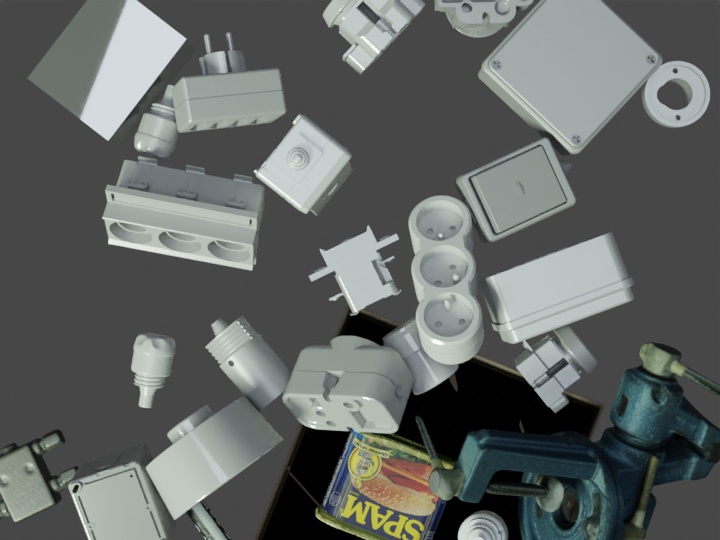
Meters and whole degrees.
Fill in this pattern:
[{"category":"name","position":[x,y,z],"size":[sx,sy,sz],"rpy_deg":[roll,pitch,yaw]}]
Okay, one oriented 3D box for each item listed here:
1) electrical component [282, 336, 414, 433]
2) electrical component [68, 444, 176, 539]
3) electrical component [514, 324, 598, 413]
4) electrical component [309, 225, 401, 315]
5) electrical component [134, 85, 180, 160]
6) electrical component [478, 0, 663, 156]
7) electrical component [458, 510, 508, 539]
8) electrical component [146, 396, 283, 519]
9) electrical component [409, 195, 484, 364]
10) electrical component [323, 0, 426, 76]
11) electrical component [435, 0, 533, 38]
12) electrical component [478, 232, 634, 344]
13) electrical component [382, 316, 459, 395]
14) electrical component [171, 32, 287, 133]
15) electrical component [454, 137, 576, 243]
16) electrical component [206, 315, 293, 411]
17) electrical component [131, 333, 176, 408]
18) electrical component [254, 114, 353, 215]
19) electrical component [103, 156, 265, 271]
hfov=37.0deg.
[{"category":"electrical component","position":[-0.008,0.094,0.883],"size":[0.095,0.053,0.059],"rpy_deg":[-2,50,30]},{"category":"electrical component","position":[-0.195,0.202,0.903],"size":[0.062,0.061,0.096],"rpy_deg":[-18,99,0]},{"category":"electrical component","position":[0.166,0.078,0.909],"size":[0.055,0.048,0.066],"rpy_deg":[-39,91,8]},{"category":"electrical component","position":[0.000,0.000,0.907],"size":[0.081,0.042,0.063],"rpy_deg":[-26,95,1]},{"category":"electrical component","position":[-0.166,-0.126,0.907],"size":[0.035,0.035,0.061],"rpy_deg":[19,88,-1]},{"category":"electrical component","position":[0.174,-0.169,0.898],"size":[0.109,0.056,0.108],"rpy_deg":[43,90,-1]},{"category":"electrical component","position":[0.102,0.223,0.897],"size":[0.040,0.078,0.040],"rpy_deg":[-1,83,11]},{"category":"electrical component","position":[-0.124,0.146,0.878],"size":[0.108,0.108,0.060],"rpy_deg":[-37,85,0]},{"category":"electrical component","position":[0.072,0.015,0.892],"size":[0.052,0.073,0.138],"rpy_deg":[-6,60,6]},{"category":"electrical component","position":[0.007,-0.211,0.895],"size":[0.057,0.058,0.078],"rpy_deg":[43,91,-4]},{"category":"electrical component","position":[0.101,-0.226,0.895],"size":[0.078,0.057,0.058],"rpy_deg":[-2,91,-1]},{"category":"electrical component","position":[0.161,0.016,0.891],"size":[0.113,0.078,0.057],"rpy_deg":[-20,88,0]},{"category":"electrical component","position":[0.050,0.071,0.907],"size":[0.045,0.045,0.055],"rpy_deg":[-33,91,0]},{"category":"electrical component","position":[-0.112,-0.158,0.888],"size":[0.083,0.047,0.075],"rpy_deg":[-9,90,-21]},{"category":"electrical component","position":[0.135,-0.069,0.897],"size":[0.096,0.061,0.061],"rpy_deg":[-25,91,0]},{"category":"electrical component","position":[-0.096,0.074,0.906],"size":[0.043,0.043,0.081],"rpy_deg":[-40,91,0]},{"category":"electrical component","position":[-0.177,0.086,0.911],"size":[0.035,0.035,0.061],"rpy_deg":[10,93,-1]},{"category":"electrical component","position":[-0.043,-0.083,0.878],"size":[0.061,0.096,0.061],"rpy_deg":[38,91,-4]},{"category":"electrical component","position":[-0.143,-0.047,0.890],"size":[0.121,0.078,0.063],"rpy_deg":[11,62,-1]}]
